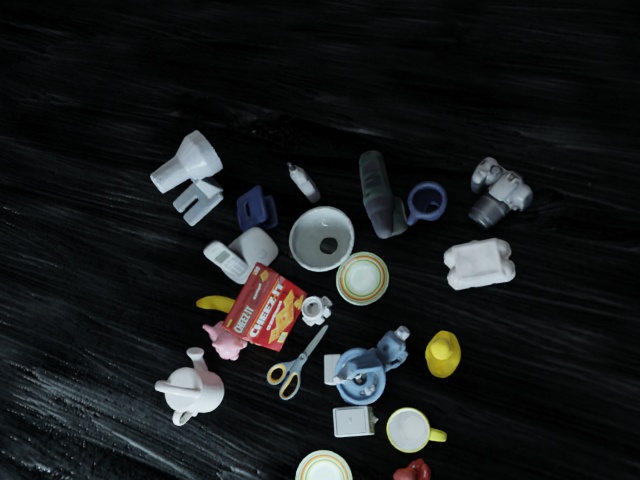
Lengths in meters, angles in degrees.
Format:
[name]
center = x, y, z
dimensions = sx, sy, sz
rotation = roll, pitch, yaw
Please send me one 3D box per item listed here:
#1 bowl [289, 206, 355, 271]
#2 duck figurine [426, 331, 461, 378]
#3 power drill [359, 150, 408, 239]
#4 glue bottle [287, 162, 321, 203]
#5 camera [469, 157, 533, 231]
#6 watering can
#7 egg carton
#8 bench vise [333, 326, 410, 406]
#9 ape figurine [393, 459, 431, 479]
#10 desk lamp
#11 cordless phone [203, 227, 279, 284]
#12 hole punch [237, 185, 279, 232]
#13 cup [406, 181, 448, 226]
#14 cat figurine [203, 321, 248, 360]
[bowl]
center = 0.013, 0.005, 1.421
dimensions = 0.167, 0.075, 0.167
rotation = -5, 71, 16
[duck figurine]
center = 0.267, 0.248, 1.256
dimensions = 0.077, 0.086, 0.104
rotation = 9, 75, 20
[power drill]
center = 0.148, -0.084, 1.334
dimensions = 0.075, 0.209, 0.229
rotation = -16, 69, 12
[glue bottle]
center = -0.048, -0.155, 1.438
dimensions = 0.037, 0.173, 0.078
rotation = -35, 66, 4
[camera]
center = 0.396, -0.102, 1.321
dimensions = 0.137, 0.101, 0.143
rotation = -47, 66, -1
[watering can]
center = -0.313, 0.344, 1.347
dimensions = 0.100, 0.194, 0.173
rotation = -11, 70, 14
[egg carton]
center = 0.360, 0.054, 1.299
dimensions = 0.150, 0.069, 0.107
rotation = -12, 69, 13
[bench vise]
center = 0.098, 0.258, 1.232
dimensions = 0.121, 0.220, 0.207
rotation = 24, 81, 23
[ape figurine]
center = 0.190, 0.498, 1.196
dimensions = 0.077, 0.092, 0.076
rotation = 1, 73, 18
[desk lamp]
center = -0.336, -0.163, 1.509
dimensions = 0.203, 0.214, 0.117
rotation = -44, 65, 0
[cordless phone]
center = -0.198, 0.024, 1.420
dimensions = 0.147, 0.185, 0.094
rotation = -44, 65, 0
[hole punch]
center = -0.172, -0.074, 1.496
dimensions = 0.101, 0.091, 0.108
rotation = -19, 68, 11
[cup]
center = 0.252, -0.071, 1.360
dimensions = 0.091, 0.095, 0.118
rotation = 38, 87, 24
[cat figurine]
center = -0.234, 0.245, 1.397
dimensions = 0.127, 0.118, 0.067
rotation = 35, 86, 24
